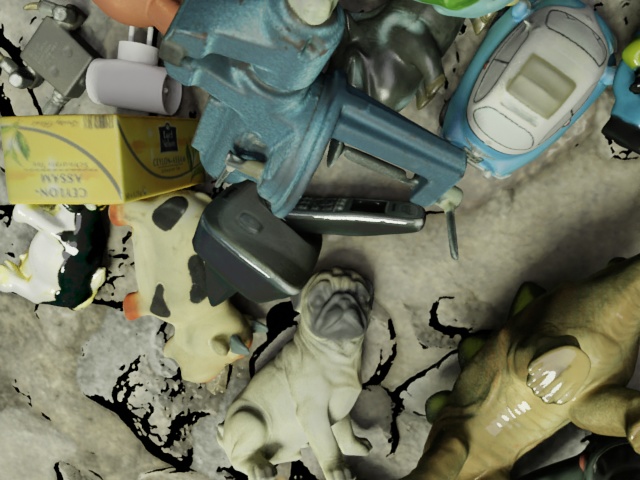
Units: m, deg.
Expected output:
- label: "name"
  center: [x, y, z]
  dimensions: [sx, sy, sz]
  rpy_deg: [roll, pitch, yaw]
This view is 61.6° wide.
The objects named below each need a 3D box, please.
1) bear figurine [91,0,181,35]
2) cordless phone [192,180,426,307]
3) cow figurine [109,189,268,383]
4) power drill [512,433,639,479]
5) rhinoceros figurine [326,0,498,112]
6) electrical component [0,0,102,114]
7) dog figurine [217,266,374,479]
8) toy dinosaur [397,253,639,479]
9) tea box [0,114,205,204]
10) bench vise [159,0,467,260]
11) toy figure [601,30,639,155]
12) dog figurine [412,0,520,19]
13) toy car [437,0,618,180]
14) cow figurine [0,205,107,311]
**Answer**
- label: "bear figurine"
  center: [-0.106, -0.211, 0.459]
  dimensions: [0.196, 0.120, 0.132]
  rpy_deg: [43, 101, 4]
- label: "cordless phone"
  center: [-0.001, -0.002, 0.467]
  dimensions: [0.184, 0.147, 0.088]
  rpy_deg: [0, 110, 10]
- label: "cow figurine"
  center: [-0.125, 0.047, 0.532]
  dimensions: [0.127, 0.085, 0.194]
  rpy_deg: [-2, 100, 15]
- label: "power drill"
  center: [0.204, 0.218, 0.457]
  dimensions: [0.086, 0.232, 0.207]
  rpy_deg: [51, 121, 18]
- label: "rhinoceros figurine"
  center: [0.064, -0.166, 0.461]
  dimensions: [0.112, 0.073, 0.190]
  rpy_deg: [44, 104, -3]
- label: "electrical component"
  center: [-0.262, -0.180, 0.522]
  dimensions: [0.102, 0.045, 0.078]
  rpy_deg: [-40, 92, 14]
- label: "dog figurine"
  center: [-0.029, 0.124, 0.534]
  dimensions: [0.172, 0.121, 0.190]
  rpy_deg: [-4, 87, 6]
- label: "toy dinosaur"
  center: [0.188, 0.096, 0.431]
  dimensions: [0.471, 0.198, 0.105]
  rpy_deg: [-42, 92, 14]
- label: "tea box"
  center: [-0.175, -0.073, 0.467]
  dimensions: [0.098, 0.169, 0.068]
  rpy_deg: [1, 101, 10]
- label: "bench vise"
  center: [0.012, -0.085, 0.380]
  dimensions: [0.240, 0.129, 0.223]
  rpy_deg: [23, 143, -15]
- label: "toy figure"
  center: [0.266, -0.145, 0.377]
  dimensions: [0.089, 0.082, 0.180]
  rpy_deg: [38, 110, 24]
- label: "dog figurine"
  center: [0.029, -0.239, 0.394]
  dimensions: [0.219, 0.108, 0.191]
  rpy_deg: [-4, 79, 22]
- label: "toy car"
  center: [0.170, -0.128, 0.438]
  dimensions: [0.109, 0.103, 0.161]
  rpy_deg: [38, 103, 0]
- label: "cow figurine"
  center: [-0.253, -0.010, 0.545]
  dimensions: [0.098, 0.068, 0.167]
  rpy_deg: [27, 108, -3]
